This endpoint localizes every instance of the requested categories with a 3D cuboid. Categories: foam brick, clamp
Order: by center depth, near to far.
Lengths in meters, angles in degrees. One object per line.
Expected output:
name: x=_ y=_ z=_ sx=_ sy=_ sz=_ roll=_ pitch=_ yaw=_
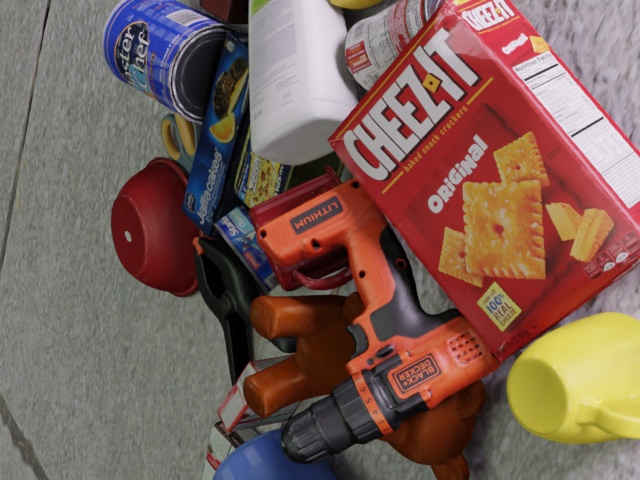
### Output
foam brick: x=-0.075 y=-0.253 z=1.026 sx=0.051 sy=0.052 sz=0.078 roll=39 pitch=125 yaw=41
clamp: x=-0.088 y=0.076 z=1.104 sx=0.120 sy=0.039 sz=0.171 roll=-52 pitch=59 yaw=36

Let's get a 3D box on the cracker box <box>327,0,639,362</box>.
cracker box: x=0.124 y=-0.044 z=0.753 sx=0.214 sy=0.071 sz=0.164 roll=52 pitch=135 yaw=9

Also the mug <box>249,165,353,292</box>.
mug: x=-0.006 y=0.001 z=0.920 sx=0.093 sy=0.081 sz=0.117 roll=71 pitch=173 yaw=-47

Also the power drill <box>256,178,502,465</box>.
power drill: x=0.023 y=0.060 z=0.831 sx=0.188 sy=0.184 sz=0.057 roll=62 pitch=-179 yaw=16

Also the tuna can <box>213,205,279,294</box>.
tuna can: x=-0.064 y=0.009 z=1.028 sx=0.086 sy=0.033 sz=0.086 roll=52 pitch=176 yaw=4

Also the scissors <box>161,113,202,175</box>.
scissors: x=-0.135 y=-0.061 z=1.160 sx=0.096 sy=0.016 sz=0.202 roll=-4 pitch=98 yaw=58

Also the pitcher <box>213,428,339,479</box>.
pitcher: x=-0.006 y=0.288 z=0.955 sx=0.243 sy=0.144 sz=0.149 roll=54 pitch=137 yaw=35

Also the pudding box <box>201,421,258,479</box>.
pudding box: x=-0.085 y=0.257 z=1.126 sx=0.090 sy=0.039 sz=0.113 roll=37 pitch=126 yaw=40

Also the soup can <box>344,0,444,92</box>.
soup can: x=0.074 y=-0.158 z=0.841 sx=0.102 sy=0.068 sz=0.068 roll=-16 pitch=83 yaw=51

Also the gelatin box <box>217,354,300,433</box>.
gelatin box: x=-0.050 y=0.148 z=1.039 sx=0.030 sy=0.073 sz=0.089 roll=60 pitch=137 yaw=29

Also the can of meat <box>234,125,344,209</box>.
can of meat: x=-0.033 y=-0.060 z=0.999 sx=0.084 sy=0.057 sz=0.102 roll=45 pitch=128 yaw=40

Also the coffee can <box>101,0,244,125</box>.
coffee can: x=-0.144 y=-0.186 z=1.082 sx=0.140 sy=0.102 sz=0.103 roll=33 pitch=120 yaw=44

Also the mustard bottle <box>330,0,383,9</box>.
mustard bottle: x=0.076 y=-0.246 z=0.834 sx=0.192 sy=0.058 sz=0.096 roll=-4 pitch=87 yaw=51

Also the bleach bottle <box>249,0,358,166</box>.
bleach bottle: x=-0.019 y=-0.197 z=0.931 sx=0.103 sy=0.067 sz=0.251 roll=-23 pitch=63 yaw=42

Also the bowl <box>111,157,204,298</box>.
bowl: x=-0.189 y=-0.010 z=1.190 sx=0.162 sy=0.055 sz=0.162 roll=23 pitch=119 yaw=51
